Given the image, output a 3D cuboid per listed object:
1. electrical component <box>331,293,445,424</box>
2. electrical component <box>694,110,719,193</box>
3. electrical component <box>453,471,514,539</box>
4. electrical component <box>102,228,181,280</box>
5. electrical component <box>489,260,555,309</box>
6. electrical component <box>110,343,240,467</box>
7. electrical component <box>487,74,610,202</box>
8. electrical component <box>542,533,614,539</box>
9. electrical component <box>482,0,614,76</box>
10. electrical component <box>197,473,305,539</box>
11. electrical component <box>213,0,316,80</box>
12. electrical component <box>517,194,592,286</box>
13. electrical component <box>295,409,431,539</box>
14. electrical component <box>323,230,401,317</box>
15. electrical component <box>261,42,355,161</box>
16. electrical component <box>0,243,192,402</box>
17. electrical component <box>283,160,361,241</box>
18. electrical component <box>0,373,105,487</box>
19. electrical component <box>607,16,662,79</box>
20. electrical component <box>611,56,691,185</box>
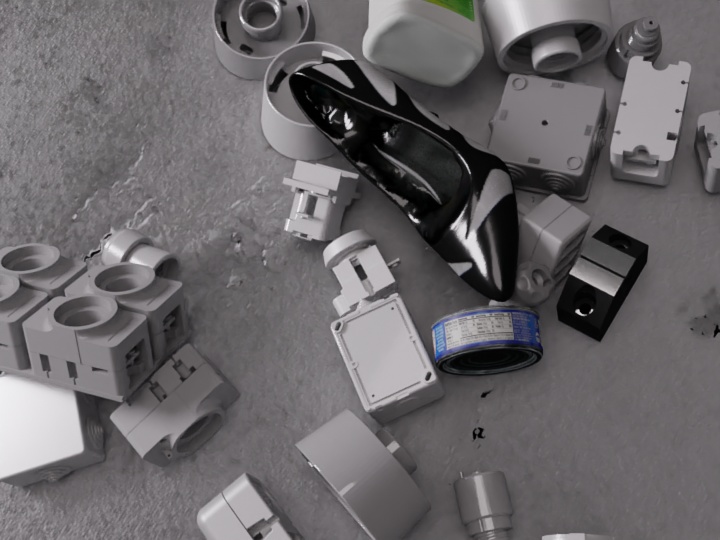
[{"bbox_3d":[0.021,0.067,0.865,0.062,0.061,0.096,-25,67,3],"label":"electrical component"},{"bbox_3d":[0.319,-0.100,0.860,0.089,0.055,0.050,-12,68,8],"label":"electrical component"},{"bbox_3d":[0.097,0.188,0.815,0.040,0.040,0.078,-14,68,7],"label":"electrical component"},{"bbox_3d":[-0.194,-0.007,0.950,0.055,0.045,0.045,30,79,21],"label":"electrical component"},{"bbox_3d":[0.123,0.018,0.842,0.035,0.061,0.035,13,62,-25],"label":"electrical component"},{"bbox_3d":[-0.150,0.116,0.892,0.089,0.050,0.056,-44,67,-5],"label":"electrical component"},{"bbox_3d":[0.158,-0.113,0.907,0.100,0.048,0.099,13,73,18],"label":"electrical component"},{"bbox_3d":[0.156,0.219,0.763,0.050,0.089,0.055,-2,70,12],"label":"electrical component"},{"bbox_3d":[0.162,-0.202,0.909,0.108,0.108,0.060,-11,74,9],"label":"electrical component"},{"bbox_3d":[-0.081,0.215,0.838,0.059,0.053,0.095,-39,67,-3],"label":"electrical component"},{"bbox_3d":[-0.092,-0.230,1.011,0.099,0.064,0.099,0,77,0],"label":"electrical component"},{"bbox_3d":[0.134,-0.029,0.864,0.077,0.065,0.047,36,49,22],"label":"electrical component"},{"bbox_3d":[0.008,0.154,0.814,0.060,0.108,0.108,-40,67,-10],"label":"electrical component"},{"bbox_3d":[0.000,0.000,0.904,0.066,0.048,0.055,-29,75,1],"label":"electrical component"},{"bbox_3d":[-0.042,-0.154,0.972,0.099,0.064,0.099,1,66,-1],"label":"electrical component"},{"bbox_3d":[-0.252,0.037,0.902,0.186,0.060,0.105,11,32,21],"label":"electrical component"},{"bbox_3d":[-0.035,-0.057,0.920,0.042,0.081,0.063,18,98,19],"label":"electrical component"},{"bbox_3d":[-0.270,0.131,0.915,0.100,0.048,0.099,-18,67,6],"label":"electrical component"},{"bbox_3d":[0.234,-0.190,0.905,0.040,0.078,0.040,0,77,-1],"label":"electrical component"},{"bbox_3d":[0.239,-0.121,0.886,0.050,0.055,0.089,11,73,17],"label":"electrical component"}]
